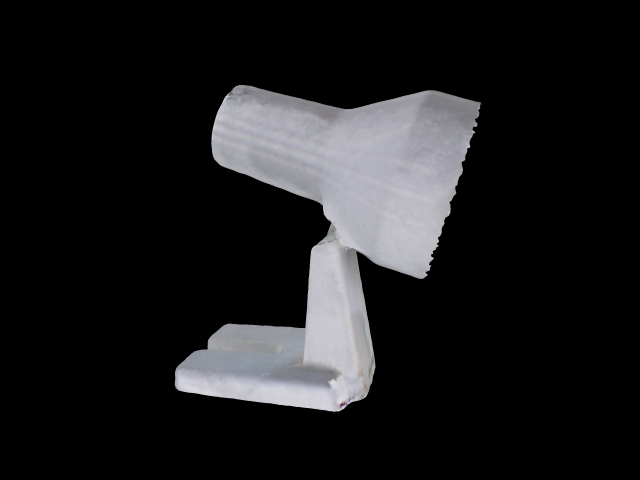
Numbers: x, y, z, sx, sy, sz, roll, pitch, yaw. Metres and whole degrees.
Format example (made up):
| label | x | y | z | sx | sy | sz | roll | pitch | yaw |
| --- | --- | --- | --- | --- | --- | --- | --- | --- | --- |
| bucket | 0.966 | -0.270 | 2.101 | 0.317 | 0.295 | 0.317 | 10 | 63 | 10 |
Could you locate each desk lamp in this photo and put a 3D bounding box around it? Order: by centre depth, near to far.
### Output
| label | x | y | z | sx | sy | sz | roll | pitch | yaw |
| --- | --- | --- | --- | --- | --- | --- | --- | --- | --- |
| desk lamp | 0.004 | 0.001 | 0.400 | 0.203 | 0.213 | 0.118 | 2 | 11 | 12 |
